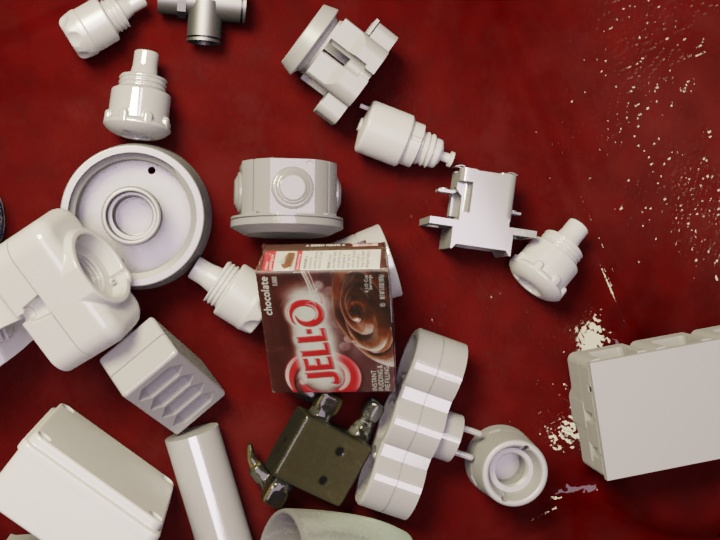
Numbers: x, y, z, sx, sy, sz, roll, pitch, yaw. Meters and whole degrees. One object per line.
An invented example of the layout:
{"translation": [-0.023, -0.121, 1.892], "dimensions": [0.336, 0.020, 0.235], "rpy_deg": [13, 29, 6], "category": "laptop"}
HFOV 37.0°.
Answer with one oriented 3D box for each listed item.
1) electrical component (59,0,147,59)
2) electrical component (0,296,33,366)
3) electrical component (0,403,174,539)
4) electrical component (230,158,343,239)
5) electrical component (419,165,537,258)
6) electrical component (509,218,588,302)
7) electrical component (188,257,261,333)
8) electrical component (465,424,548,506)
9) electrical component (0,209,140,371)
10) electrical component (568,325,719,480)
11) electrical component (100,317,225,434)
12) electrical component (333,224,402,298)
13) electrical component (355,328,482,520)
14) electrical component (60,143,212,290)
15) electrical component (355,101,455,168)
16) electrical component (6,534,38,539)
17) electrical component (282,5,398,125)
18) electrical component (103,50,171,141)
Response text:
{"translation": [-0.181, -0.179, 0.767], "dimensions": [0.061, 0.035, 0.035], "rpy_deg": [-32, 96, -7], "category": "electrical component"}
{"translation": [-0.266, 0.043, 0.736], "dimensions": [0.099, 0.099, 0.064], "rpy_deg": [-23, 89, -6], "category": "electrical component"}
{"translation": [-0.190, 0.153, 0.743], "dimensions": [0.109, 0.109, 0.056], "rpy_deg": [38, 90, -7], "category": "electrical component"}
{"translation": [-0.052, -0.050, 0.767], "dimensions": [0.080, 0.080, 0.051], "rpy_deg": [1, 87, -7], "category": "electrical component"}
{"translation": [0.089, -0.044, 0.803], "dimensions": [0.081, 0.042, 0.063], "rpy_deg": [8, 89, -8], "category": "electrical component"}
{"translation": [0.147, -0.011, 0.811], "dimensions": [0.048, 0.048, 0.062], "rpy_deg": [42, 80, -7], "category": "electrical component"}
{"translation": [-0.094, 0.014, 0.782], "dimensions": [0.062, 0.043, 0.043], "rpy_deg": [32, 88, -6], "category": "electrical component"}
{"translation": [0.111, 0.148, 0.810], "dimensions": [0.055, 0.047, 0.055], "rpy_deg": [0, 92, -7], "category": "electrical component"}
{"translation": [-0.194, 0.011, 0.716], "dimensions": [0.059, 0.053, 0.095], "rpy_deg": [-30, 102, 18], "category": "electrical component"}
{"translation": [0.242, 0.097, 0.817], "dimensions": [0.150, 0.062, 0.089], "rpy_deg": [-10, 93, -7], "category": "electrical component"}
{"translation": [-0.148, 0.064, 0.766], "dimensions": [0.047, 0.083, 0.075], "rpy_deg": [-40, 58, -4], "category": "electrical component"}
{"translation": [0.000, 0.000, 0.788], "dimensions": [0.047, 0.055, 0.055], "rpy_deg": [-19, 94, -2], "category": "electrical component"}
{"translation": [0.054, 0.120, 0.799], "dimensions": [0.074, 0.052, 0.138], "rpy_deg": [20, 90, -7], "category": "electrical component"}
{"translation": [-0.160, -0.038, 0.762], "dimensions": [0.108, 0.060, 0.108], "rpy_deg": [0, 92, -7], "category": "electrical component"}
{"translation": [0.032, -0.095, 0.794], "dimensions": [0.078, 0.040, 0.040], "rpy_deg": [20, 90, -7], "category": "electrical component"}
{"translation": [-0.230, 0.215, 0.762], "dimensions": [0.081, 0.064, 0.042], "rpy_deg": [-3, 93, -7], "category": "electrical component"}
{"translation": [-0.019, -0.154, 0.778], "dimensions": [0.057, 0.058, 0.078], "rpy_deg": [36, 88, -10], "category": "electrical component"}
{"translation": [-0.156, -0.125, 0.769], "dimensions": [0.048, 0.048, 0.062], "rpy_deg": [7, 85, -7], "category": "electrical component"}
